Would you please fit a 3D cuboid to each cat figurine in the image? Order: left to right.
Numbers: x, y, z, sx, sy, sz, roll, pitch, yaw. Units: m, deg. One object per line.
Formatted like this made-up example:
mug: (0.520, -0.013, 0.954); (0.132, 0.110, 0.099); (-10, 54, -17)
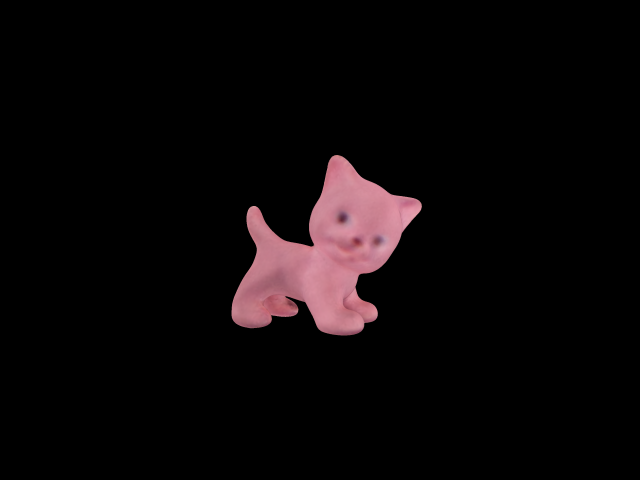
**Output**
cat figurine: (0.004, 0.001, 0.400); (0.127, 0.118, 0.067); (1, 2, 20)
